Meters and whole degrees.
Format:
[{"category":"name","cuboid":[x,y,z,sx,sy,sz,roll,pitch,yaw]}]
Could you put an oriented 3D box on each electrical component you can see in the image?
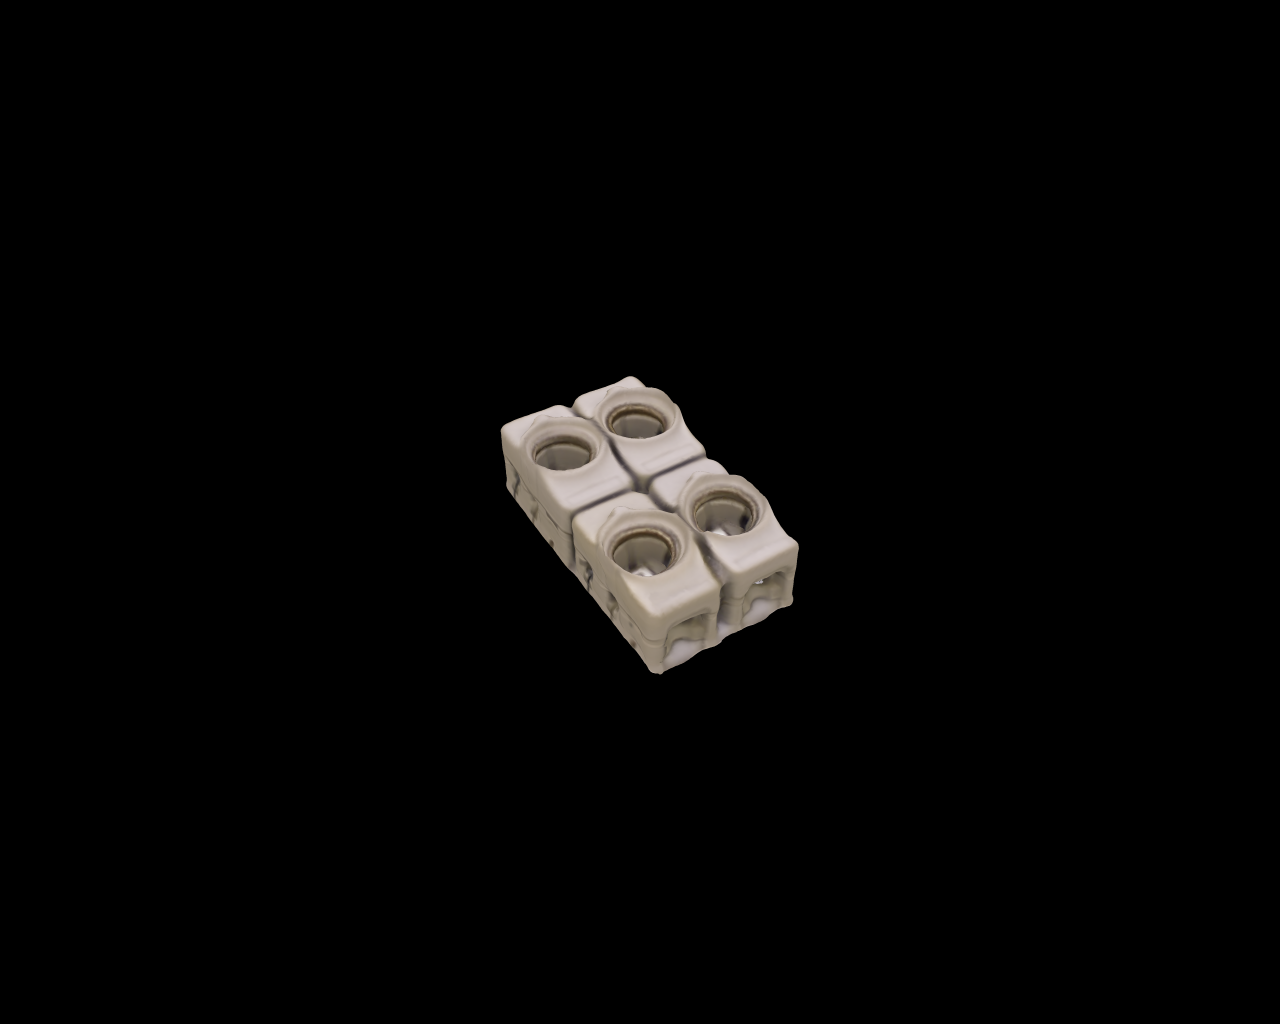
[{"category":"electrical component","cuboid":[0.001,-0.003,0.650,0.105,0.060,0.186,-24,50,-22]}]
